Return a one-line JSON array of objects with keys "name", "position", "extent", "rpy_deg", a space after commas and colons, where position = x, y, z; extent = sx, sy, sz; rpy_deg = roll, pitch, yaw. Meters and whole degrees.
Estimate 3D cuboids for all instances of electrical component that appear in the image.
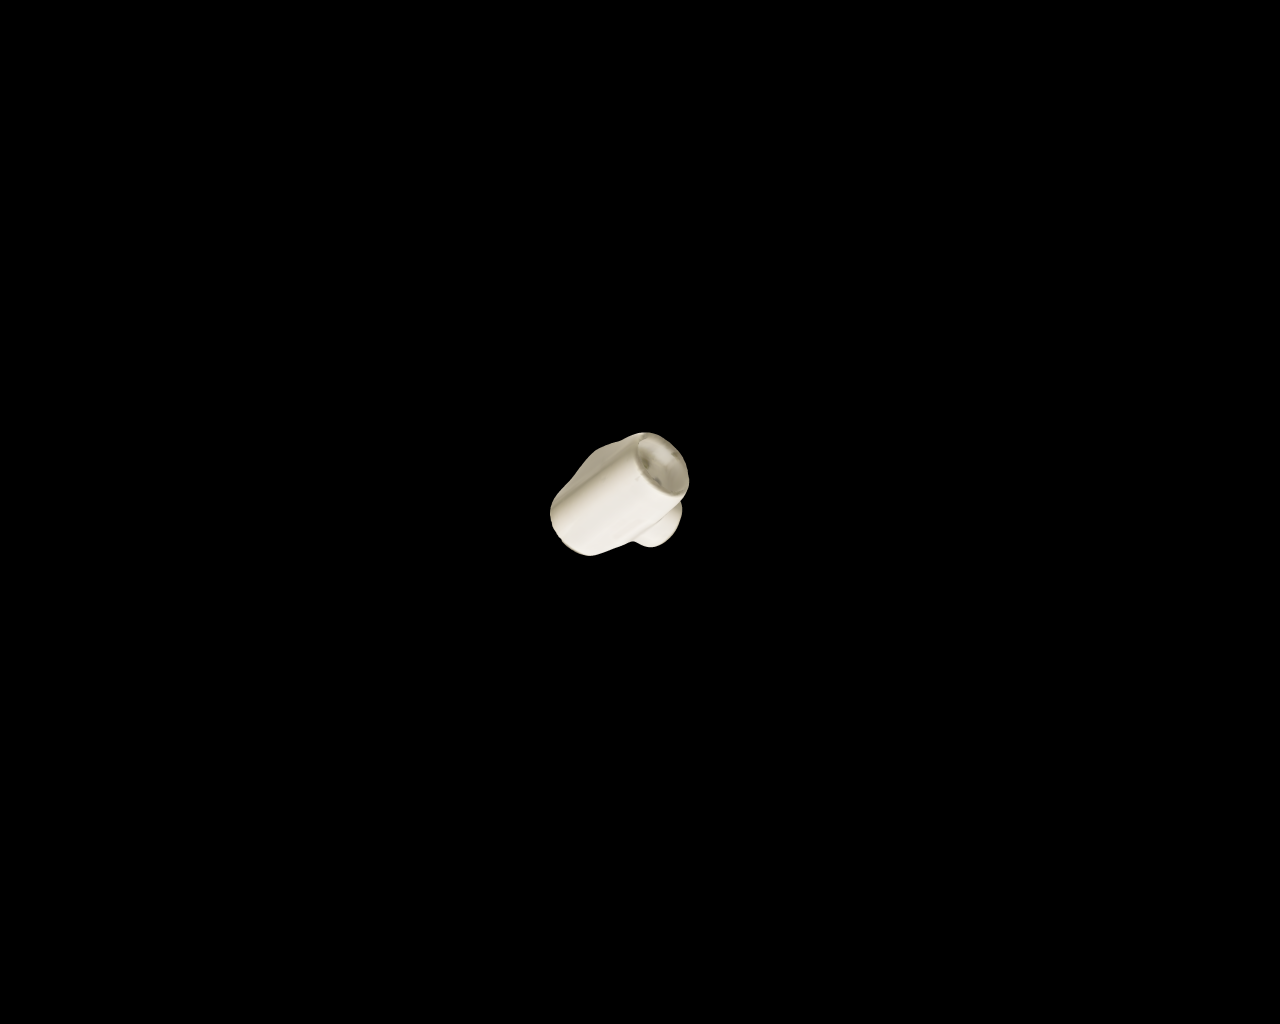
[{"name": "electrical component", "position": [0.001, -0.003, 0.650], "extent": [0.079, 0.043, 0.077], "rpy_deg": [30, -49, -31]}]
